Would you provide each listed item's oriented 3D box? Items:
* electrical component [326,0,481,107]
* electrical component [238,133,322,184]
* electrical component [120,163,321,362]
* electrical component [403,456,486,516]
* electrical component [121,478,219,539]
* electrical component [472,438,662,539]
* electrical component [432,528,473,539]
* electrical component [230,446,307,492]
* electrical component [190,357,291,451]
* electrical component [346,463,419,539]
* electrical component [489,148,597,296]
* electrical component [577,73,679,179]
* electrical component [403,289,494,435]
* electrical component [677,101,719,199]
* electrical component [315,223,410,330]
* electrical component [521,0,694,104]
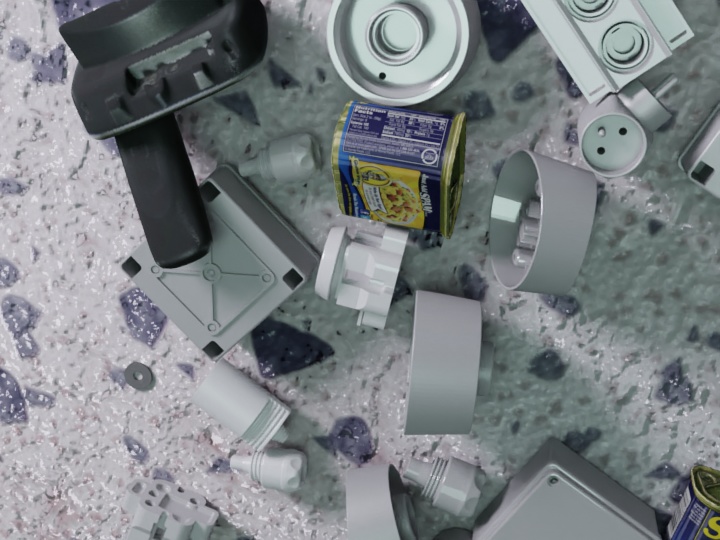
[{"bbox_3d":[0.028,-0.165,0.745,0.108,0.060,0.108,3,108,9],"label":"electrical component"},{"bbox_3d":[-0.061,-0.081,0.803,0.061,0.035,0.035,-10,106,16],"label":"electrical component"},{"bbox_3d":[-0.106,-0.006,0.824,0.109,0.056,0.108,-41,97,19],"label":"electrical component"},{"bbox_3d":[0.066,0.168,0.857,0.062,0.043,0.043,21,110,4],"label":"electrical component"},{"bbox_3d":[-0.166,0.219,0.908,0.078,0.058,0.057,22,107,2],"label":"electrical component"},{"bbox_3d":[0.160,0.208,0.846,0.109,0.056,0.108,36,110,-3],"label":"electrical component"},{"bbox_3d":[0.078,0.244,0.878,0.055,0.047,0.055,3,108,9],"label":"electrical component"},{"bbox_3d":[-0.076,0.162,0.885,0.061,0.035,0.035,6,109,11],"label":"electrical component"},{"bbox_3d":[-0.092,0.111,0.867,0.081,0.043,0.043,37,110,-3],"label":"electrical component"},{"bbox_3d":[0.011,0.204,0.852,0.064,0.099,0.099,-16,105,8],"label":"electrical component"},{"bbox_3d":[0.127,-0.031,0.755,0.064,0.099,0.099,13,110,-1],"label":"electrical component"},{"bbox_3d":[0.184,-0.104,0.729,0.043,0.077,0.079,45,110,-6],"label":"electrical component"},{"bbox_3d":[0.067,0.070,0.794,0.060,0.108,0.108,5,109,2],"label":"electrical component"},{"bbox_3d":[0.293,-0.084,0.727,0.109,0.056,0.108,32,110,-1],"label":"electrical component"},{"bbox_3d":[0.000,0.000,0.807,0.057,0.058,0.078,15,110,2],"label":"electrical component"},{"bbox_3d":[0.153,-0.185,0.715,0.079,0.063,0.121,-33,100,18],"label":"electrical component"}]
